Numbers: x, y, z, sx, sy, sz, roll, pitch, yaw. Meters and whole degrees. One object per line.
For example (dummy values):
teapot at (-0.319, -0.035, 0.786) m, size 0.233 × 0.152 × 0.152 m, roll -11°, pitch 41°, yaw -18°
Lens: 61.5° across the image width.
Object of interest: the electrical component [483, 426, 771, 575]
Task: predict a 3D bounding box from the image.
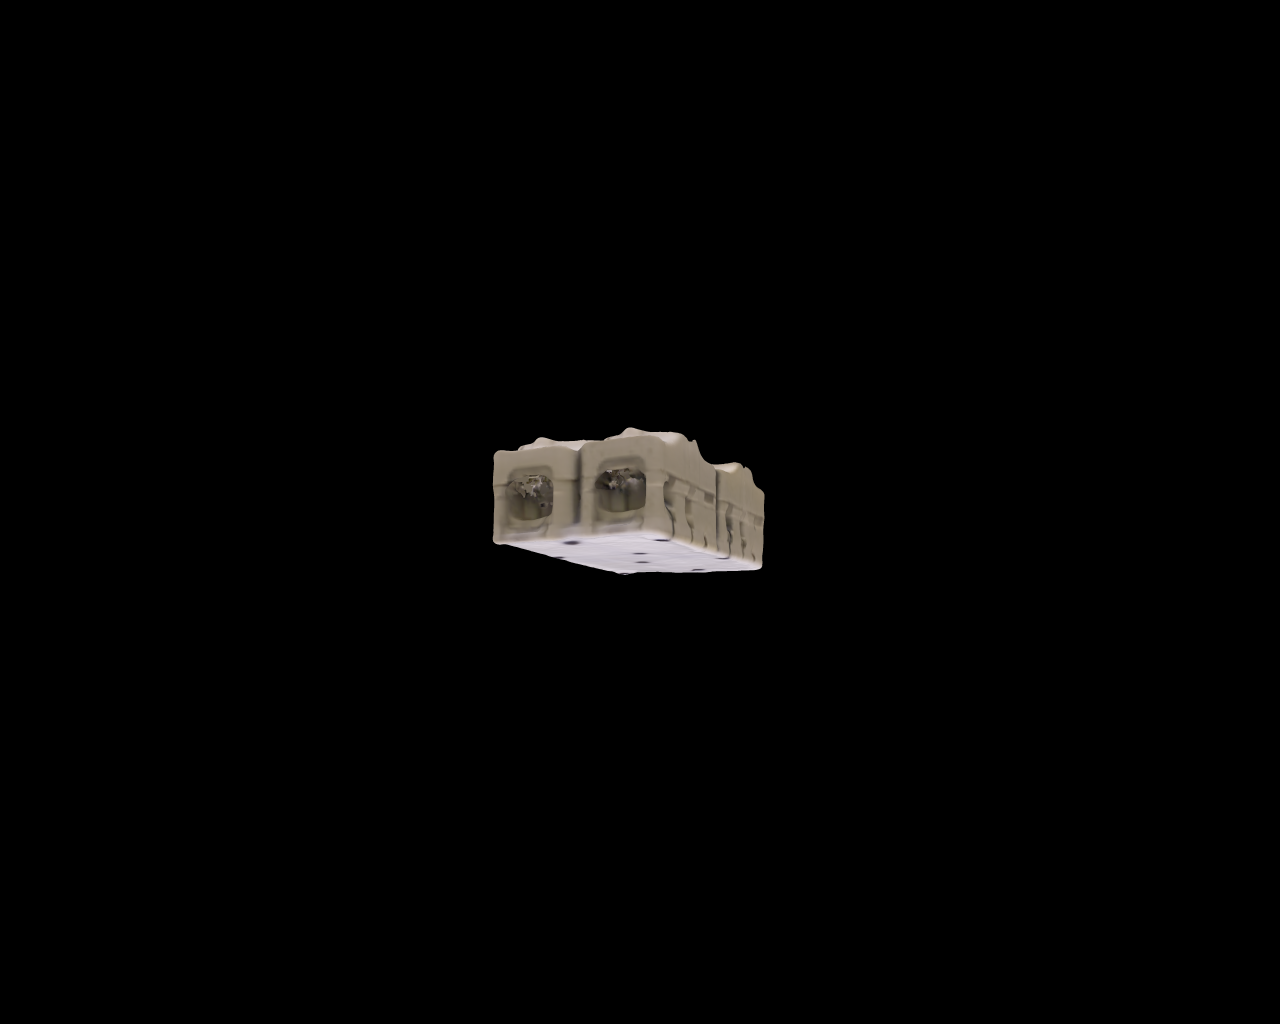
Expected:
electrical component at (0.001, -0.003, 0.650) m, size 0.105 × 0.060 × 0.186 m, roll -4°, pitch -10°, yaw 23°
